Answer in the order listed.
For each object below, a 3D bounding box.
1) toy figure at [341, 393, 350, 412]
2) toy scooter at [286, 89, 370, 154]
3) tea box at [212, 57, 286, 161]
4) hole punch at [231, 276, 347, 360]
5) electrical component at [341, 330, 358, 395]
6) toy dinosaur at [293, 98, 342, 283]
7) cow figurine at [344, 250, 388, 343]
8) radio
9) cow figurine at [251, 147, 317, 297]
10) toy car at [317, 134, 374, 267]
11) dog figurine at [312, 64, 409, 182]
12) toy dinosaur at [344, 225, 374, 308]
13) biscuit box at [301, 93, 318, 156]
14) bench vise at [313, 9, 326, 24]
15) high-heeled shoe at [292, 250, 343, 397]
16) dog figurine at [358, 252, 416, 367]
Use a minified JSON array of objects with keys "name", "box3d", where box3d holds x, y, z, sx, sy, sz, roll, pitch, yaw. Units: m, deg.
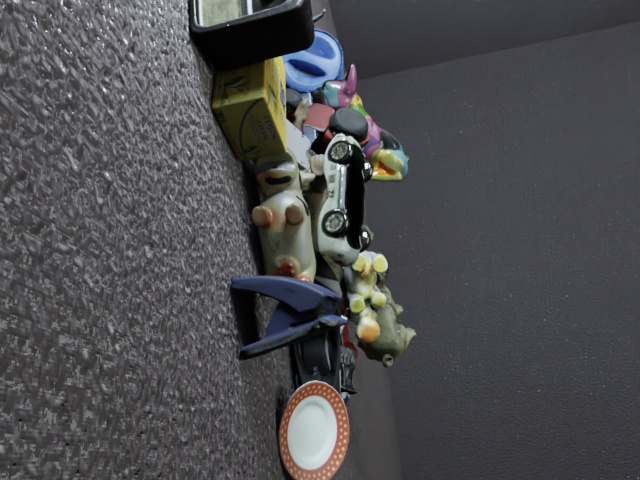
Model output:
[{"name":"toy figure","box3d":[0.023,0.281,0.941,0.064,0.058,0.154,39,21,-9]},{"name":"toy scooter","box3d":[-0.005,-0.187,0.968,0.135,0.184,0.075,108,5,-51]},{"name":"tea box","box3d":[-0.087,-0.198,0.693,0.098,0.068,0.170,67,16,-55]},{"name":"hole punch","box3d":[-0.034,0.076,0.615,0.142,0.116,0.092,47,27,-75]},{"name":"electrical component","box3d":[0.021,0.201,0.897,0.047,0.075,0.119,27,52,-42]},{"name":"toy dinosaur","box3d":[-0.002,-0.003,0.929,0.198,0.105,0.470,-77,161,-77]},{"name":"cow figurine","box3d":[0.075,0.098,0.985,0.098,0.068,0.167,-146,-124,-72]},{"name":"radio","box3d":[-0.083,-0.325,0.641,0.073,0.131,0.229,61,21,-70]},{"name":"cow figurine","box3d":[-0.046,-0.031,0.724,0.127,0.086,0.194,-68,151,-77]},{"name":"toy car","box3d":[0.036,-0.061,0.782,0.073,0.056,0.202,33,54,-48]},{"name":"dog figurine","box3d":[0.080,-0.222,1.038,0.108,0.192,0.219,-81,172,-78]},{"name":"toy dinosaur","box3d":[0.078,0.024,1.394,0.192,0.131,0.404,24,51,-80]},{"name":"biscuit box","box3d":[-0.030,-0.187,1.063,0.059,0.063,0.202,53,28,-71]},{"name":"bench vise","box3d":[-0.064,-0.400,0.817,0.223,0.129,0.240,61,29,-3]},{"name":"high-heeled shoe","box3d":[-0.007,0.150,0.771,0.145,0.086,0.248,-82,166,-65]},{"name":"dog figurine","box3d":[0.109,0.136,1.063,0.172,0.121,0.190,-113,180,-47]}]
